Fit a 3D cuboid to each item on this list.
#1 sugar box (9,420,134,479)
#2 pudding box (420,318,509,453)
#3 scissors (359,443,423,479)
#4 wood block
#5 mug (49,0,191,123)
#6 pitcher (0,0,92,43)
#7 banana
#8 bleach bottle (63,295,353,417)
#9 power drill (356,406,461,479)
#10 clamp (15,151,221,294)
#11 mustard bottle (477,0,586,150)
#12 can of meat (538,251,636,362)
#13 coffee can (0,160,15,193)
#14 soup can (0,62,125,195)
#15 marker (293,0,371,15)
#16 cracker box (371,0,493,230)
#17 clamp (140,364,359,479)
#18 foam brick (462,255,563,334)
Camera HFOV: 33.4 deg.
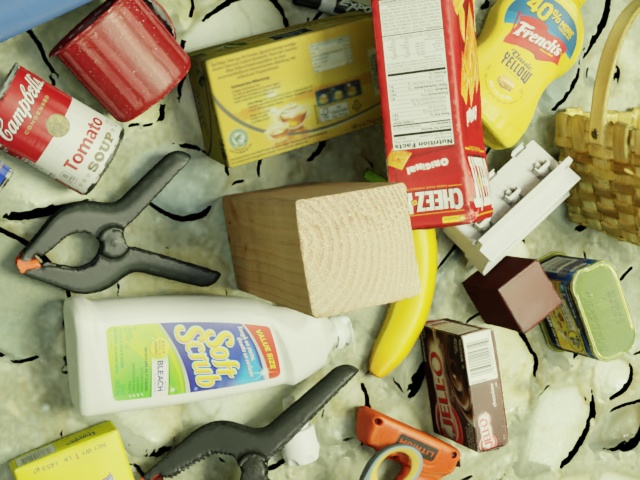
[{"bbox_3d":[-0.192,0.254,0.913,0.093,0.048,0.176,-20,98,-18],"label":"sugar box"},{"bbox_3d":[0.134,0.135,1.001,0.039,0.090,0.113,-9,95,-21],"label":"pudding box"},{"bbox_3d":[0.016,0.234,0.948,0.201,0.016,0.096,-3,90,-13],"label":"scissors"},{"bbox_3d":[-0.006,0.002,0.880,0.090,0.206,0.090,-11,97,-19],"label":"wood block"},{"bbox_3d":[-0.157,-0.159,0.887,0.081,0.093,0.117,49,41,-21],"label":"mug"},{"bbox_3d":[-0.194,-0.255,0.832,0.243,0.149,0.145,-28,101,-2],"label":"pitcher"},{"bbox_3d":[0.077,0.030,1.006,0.069,0.037,0.198,-2,93,-2],"label":"banana"},{"bbox_3d":[-0.091,0.087,0.931,0.250,0.068,0.102,-6,102,-22],"label":"bleach bottle"},{"bbox_3d":[0.036,0.254,0.992,0.184,0.057,0.187,25,86,-19],"label":"power drill"},{"bbox_3d":[-0.169,0.008,0.911,0.171,0.039,0.120,-24,95,-11],"label":"clamp"},{"bbox_3d":[0.197,-0.187,1.023,0.096,0.058,0.191,40,79,-11],"label":"mustard bottle"},{"bbox_3d":[0.256,0.065,1.046,0.057,0.084,0.102,-25,101,-16],"label":"can of meat"},{"bbox_3d":[-0.323,-0.058,0.817,0.140,0.103,0.102,40,80,-18],"label":"coffee can"},{"bbox_3d":[-0.220,-0.089,0.871,0.102,0.069,0.068,31,82,-20],"label":"soup can"},{"bbox_3d":[0.029,-0.210,0.980,0.121,0.020,0.020,13,89,-20],"label":"marker"},{"bbox_3d":[0.099,-0.118,0.900,0.072,0.164,0.214,-6,92,16],"label":"cracker box"},{"bbox_3d":[-0.052,0.192,0.934,0.210,0.036,0.164,-1,74,3],"label":"clamp"},{"bbox_3d":[0.183,0.050,1.021,0.051,0.078,0.053,-35,104,-14],"label":"foam brick"}]
